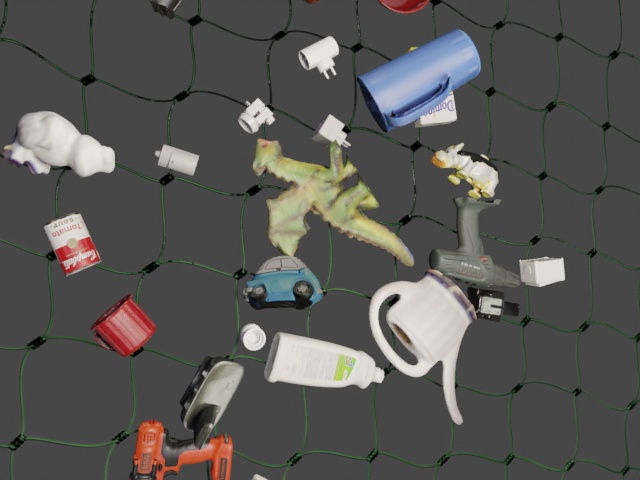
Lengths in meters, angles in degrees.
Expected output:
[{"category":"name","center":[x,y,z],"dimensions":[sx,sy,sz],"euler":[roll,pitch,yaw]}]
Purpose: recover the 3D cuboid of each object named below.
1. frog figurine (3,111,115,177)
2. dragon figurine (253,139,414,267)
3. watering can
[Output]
[{"category":"frog figurine","center":[-0.452,-0.172,0.923],"dimensions":[0.159,0.134,0.125],"euler":[-6,62,2]},{"category":"dragon figurine","center":[0.003,-0.055,1.091],"dimensions":[0.242,0.123,0.409],"euler":[-33,96,3]},{"category":"watering can","center":[0.256,0.216,1.132],"dimensions":[0.226,0.104,0.346],"euler":[-43,99,-14]}]
